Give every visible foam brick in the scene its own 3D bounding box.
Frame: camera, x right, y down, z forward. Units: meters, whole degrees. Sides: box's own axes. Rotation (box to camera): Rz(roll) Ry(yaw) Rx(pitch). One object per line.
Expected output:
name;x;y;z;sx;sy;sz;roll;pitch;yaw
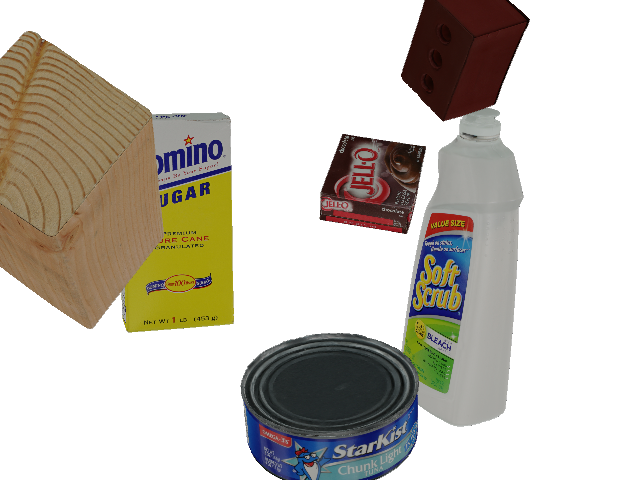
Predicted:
foam brick;0.097;-0.130;0.729;0.051;0.053;0.078;-23;-32;-29

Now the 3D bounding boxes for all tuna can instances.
tuna can;0.005;0.081;0.518;0.086;0.034;0.086;-2;26;1

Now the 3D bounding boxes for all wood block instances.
wood block;-0.162;-0.027;0.668;0.090;0.090;0.206;35;-18;6

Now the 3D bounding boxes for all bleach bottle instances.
bleach bottle;0.113;0.017;0.855;0.068;0.251;0.103;-11;24;-29

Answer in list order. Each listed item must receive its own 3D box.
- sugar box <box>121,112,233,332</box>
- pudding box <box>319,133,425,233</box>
sugar box;-0.121;-0.016;0.886;0.093;0.176;0.048;-4;16;-15
pudding box;0.053;-0.058;1.072;0.090;0.039;0.113;10;37;7
